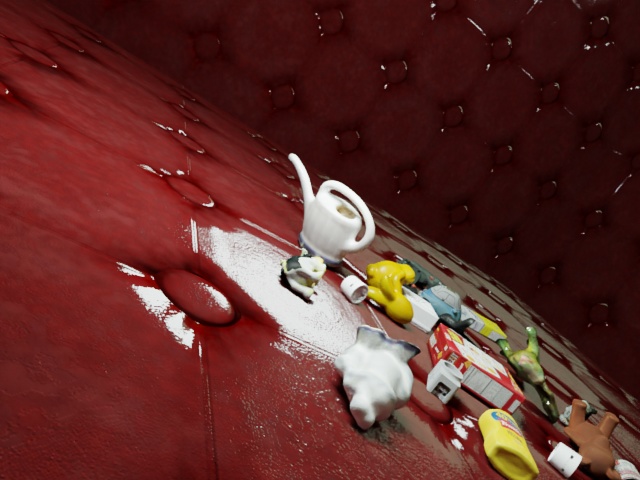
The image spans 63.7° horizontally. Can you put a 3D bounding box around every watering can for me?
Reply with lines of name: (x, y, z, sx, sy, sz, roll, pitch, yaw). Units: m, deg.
watering can: (0.004, -0.071, 1.412, 0.352, 0.220, 0.104, 41, 31, 29)

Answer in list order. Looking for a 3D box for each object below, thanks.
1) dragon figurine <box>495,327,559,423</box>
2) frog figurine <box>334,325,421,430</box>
dragon figurine: (0.610, 0.405, 1.474, 0.402, 0.121, 0.249, 52, 22, -44)
frog figurine: (0.084, 0.233, 0.823, 0.136, 0.121, 0.163, 39, 45, -20)
